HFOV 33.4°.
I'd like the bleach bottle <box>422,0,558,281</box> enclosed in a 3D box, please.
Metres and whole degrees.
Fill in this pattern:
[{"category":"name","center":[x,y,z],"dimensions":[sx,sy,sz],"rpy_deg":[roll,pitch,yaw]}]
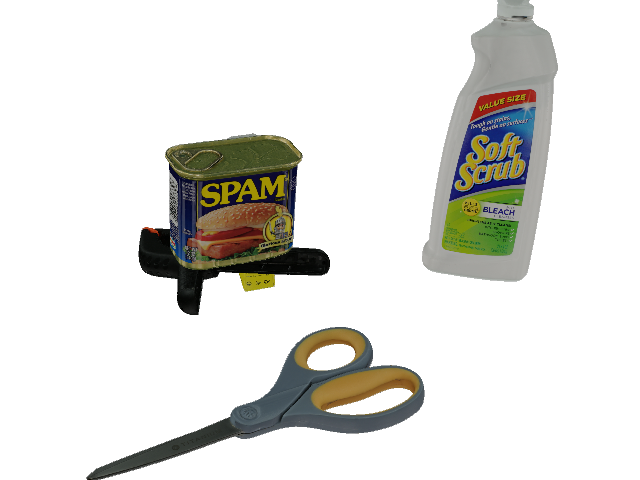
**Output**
[{"category":"bleach bottle","center":[0.152,-0.092,0.950],"dimensions":[0.103,0.251,0.068],"rpy_deg":[8,22,12]}]

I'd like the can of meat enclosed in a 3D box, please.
[{"category":"can of meat","center":[-0.068,-0.030,0.831],"dimensions":[0.102,0.084,0.057],"rpy_deg":[-9,31,-23]}]

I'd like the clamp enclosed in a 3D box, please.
[{"category":"clamp","center":[-0.118,0.022,1.026],"dimensions":[0.210,0.036,0.164],"rpy_deg":[13,22,41]}]

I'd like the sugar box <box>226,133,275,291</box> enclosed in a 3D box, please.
[{"category":"sugar box","center":[-0.088,-0.035,1.331],"dimensions":[0.048,0.176,0.093],"rpy_deg":[-9,24,-10]}]

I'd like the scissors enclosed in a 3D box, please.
[{"category":"scissors","center":[-0.039,0.093,0.633],"dimensions":[0.201,0.016,0.096],"rpy_deg":[-7,34,-12]}]
